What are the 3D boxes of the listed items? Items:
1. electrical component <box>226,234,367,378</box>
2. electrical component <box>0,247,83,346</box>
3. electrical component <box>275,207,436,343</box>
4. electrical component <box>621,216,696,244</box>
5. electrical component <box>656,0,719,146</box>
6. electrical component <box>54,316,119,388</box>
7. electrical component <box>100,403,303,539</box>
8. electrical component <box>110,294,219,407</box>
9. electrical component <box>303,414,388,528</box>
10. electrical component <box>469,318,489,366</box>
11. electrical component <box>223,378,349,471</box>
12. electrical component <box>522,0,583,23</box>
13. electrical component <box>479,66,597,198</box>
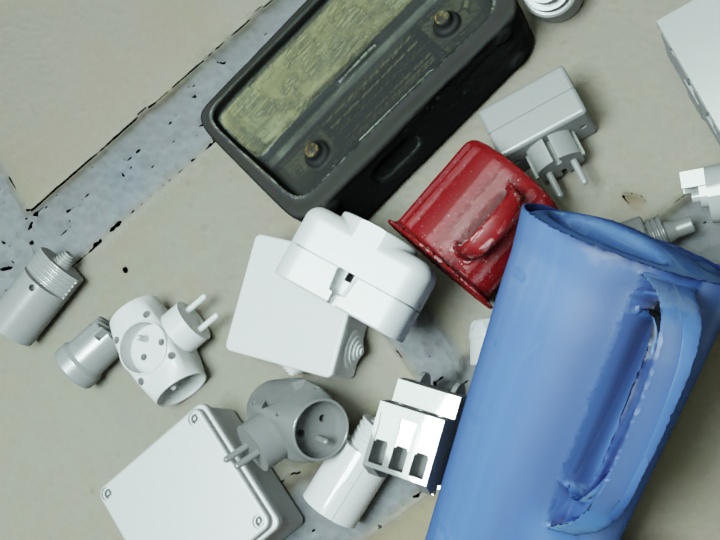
[{"bbox_3d":[-0.039,0.028,0.788,0.100,0.048,0.099,13,85,23],"label":"electrical component"},{"bbox_3d":[-0.263,0.018,0.883,0.043,0.043,0.081,42,97,23],"label":"electrical component"},{"bbox_3d":[0.000,0.000,0.722,0.095,0.054,0.059,29,88,13],"label":"electrical component"},{"bbox_3d":[0.191,-0.020,0.713,0.061,0.035,0.035,-20,73,16],"label":"electrical component"},{"bbox_3d":[0.281,-0.151,0.686,0.150,0.062,0.089,-28,71,15],"label":"electrical component"},{"bbox_3d":[-0.213,0.065,0.857,0.046,0.040,0.040,-43,68,4],"label":"electrical component"},{"bbox_3d":[-0.117,0.173,0.787,0.109,0.056,0.108,-41,68,10],"label":"electrical component"},{"bbox_3d":[-0.143,0.051,0.828,0.079,0.044,0.077,-40,69,10],"label":"electrical component"},{"bbox_3d":[-0.001,0.135,0.755,0.043,0.043,0.081,33,93,24],"label":"electrical component"},{"bbox_3d":[0.092,0.064,0.736,0.035,0.035,0.061,-3,81,21],"label":"electrical component"},{"bbox_3d":[-0.059,0.114,0.751,0.079,0.077,0.043,-32,110,-24],"label":"electrical component"},{"bbox_3d":[0.132,-0.196,0.750,0.040,0.078,0.040,2,96,19],"label":"electrical component"},{"bbox_3d":[0.131,-0.087,0.742,0.066,0.047,0.076,-28,71,15],"label":"electrical component"}]
